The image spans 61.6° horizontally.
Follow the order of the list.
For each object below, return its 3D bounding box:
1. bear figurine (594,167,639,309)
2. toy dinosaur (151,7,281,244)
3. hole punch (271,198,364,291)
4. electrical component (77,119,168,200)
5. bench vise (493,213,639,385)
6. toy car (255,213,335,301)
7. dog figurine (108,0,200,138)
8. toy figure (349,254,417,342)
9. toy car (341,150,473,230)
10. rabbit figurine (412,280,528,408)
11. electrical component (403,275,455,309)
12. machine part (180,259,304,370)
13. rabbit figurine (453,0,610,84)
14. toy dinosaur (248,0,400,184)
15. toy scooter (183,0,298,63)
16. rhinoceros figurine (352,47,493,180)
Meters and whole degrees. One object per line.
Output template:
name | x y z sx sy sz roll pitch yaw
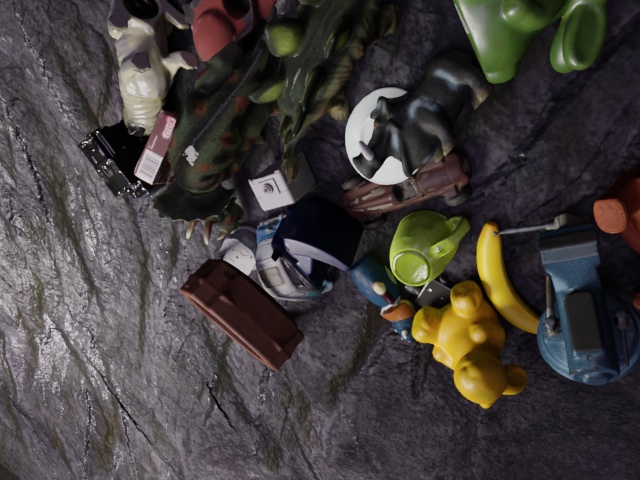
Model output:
bear figurine | 0.398 0.014 0.615 0.120 0.132 0.195 -7 108 36
toy dinosaur | -0.152 -0.131 0.747 0.131 0.192 0.404 27 155 -1
hole punch | -0.002 -0.002 0.819 0.092 0.142 0.115 -29 115 39
electrical component | -0.320 -0.137 0.915 0.058 0.115 0.134 -27 104 41
bench vise | 0.333 0.090 0.685 0.129 0.224 0.240 -23 139 19
toy car | -0.053 0.042 0.887 0.109 0.103 0.161 -15 112 33
dog figurine | -0.282 -0.272 0.837 0.190 0.121 0.172 -33 66 55
toy figure | 0.109 0.094 0.855 0.058 0.064 0.154 -36 96 29
toy car | 0.116 -0.073 0.762 0.202 0.053 0.089 -17 112 33
rabbit figurine | 0.216 0.170 0.763 0.122 0.173 0.162 -32 109 16
electrical component | 0.180 0.081 0.836 0.094 0.021 0.063 32 127 8
machine part | -0.135 0.122 0.927 0.201 0.087 0.201 47 162 -15
rabbit figurine | 0.237 -0.248 0.555 0.170 0.121 0.159 -24 99 21
toy dinosaur | 0.018 -0.247 0.618 0.105 0.198 0.470 28 129 7
toy scooter | -0.120 -0.318 0.715 0.184 0.075 0.135 -23 122 35
rhinoceros figurine | 0.121 -0.147 0.658 0.112 0.073 0.190 41 101 0
